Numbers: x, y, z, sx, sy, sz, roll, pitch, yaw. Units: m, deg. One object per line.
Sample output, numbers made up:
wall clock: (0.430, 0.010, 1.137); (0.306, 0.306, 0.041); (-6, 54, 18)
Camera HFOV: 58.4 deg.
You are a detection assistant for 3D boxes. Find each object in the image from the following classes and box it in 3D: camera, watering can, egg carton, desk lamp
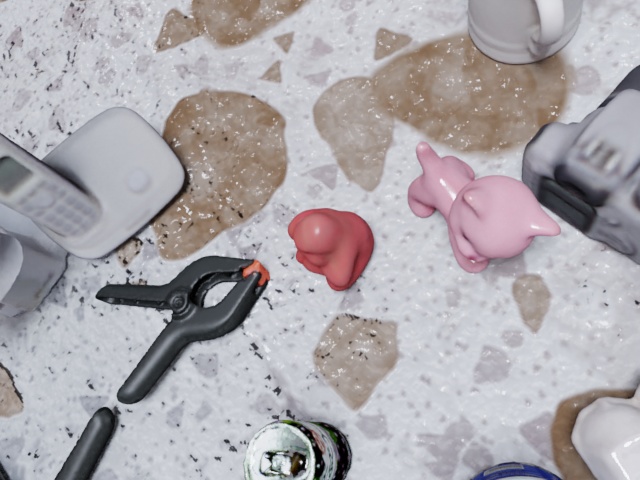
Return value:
camera: (0.245, -0.067, 0.425); (0.143, 0.101, 0.137); (40, 87, 23)
watering can: (0.161, -0.242, 0.454); (0.101, 0.194, 0.172); (-33, 67, 4)
egg carton: (0.245, 0.160, 0.370); (0.107, 0.069, 0.150); (-33, 67, 5)
desk lamp: (-0.335, 0.008, 0.510); (0.202, 0.214, 0.118); (35, 85, 23)

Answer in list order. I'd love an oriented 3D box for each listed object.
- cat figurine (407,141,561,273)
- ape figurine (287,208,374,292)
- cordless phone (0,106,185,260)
cat figurine: (0.118, -0.028, 0.440); (0.067, 0.118, 0.127); (-40, 66, 1)
ape figurine: (0.004, 0.002, 0.479); (0.076, 0.092, 0.077); (-22, 68, 9)
cordless phone: (-0.225, -0.070, 0.518); (0.147, 0.185, 0.094); (-42, 66, 0)
